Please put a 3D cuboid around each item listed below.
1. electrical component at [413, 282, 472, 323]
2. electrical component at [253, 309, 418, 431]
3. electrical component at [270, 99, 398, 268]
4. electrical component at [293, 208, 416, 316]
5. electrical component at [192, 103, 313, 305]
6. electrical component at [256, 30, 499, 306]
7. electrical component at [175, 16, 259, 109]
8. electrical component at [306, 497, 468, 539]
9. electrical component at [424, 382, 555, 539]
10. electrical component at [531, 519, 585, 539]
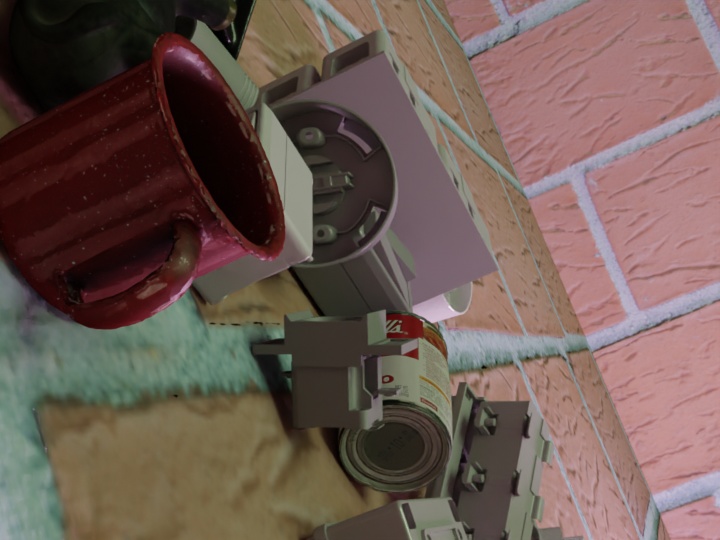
[{"bbox_3d":[0.062,-0.003,0.947,0.099,0.064,0.099,59,16,-28],"label":"electrical component"},{"bbox_3d":[-0.012,0.054,0.577,0.042,0.081,0.063,-2,91,-75],"label":"electrical component"},{"bbox_3d":[-0.026,-0.049,0.639,0.064,0.099,0.099,19,49,-79],"label":"electrical component"},{"bbox_3d":[0.000,0.000,0.720,0.096,0.061,0.061,57,17,-32],"label":"electrical component"},{"bbox_3d":[-0.064,-0.042,0.550,0.061,0.062,0.096,57,17,-33],"label":"electrical component"},{"bbox_3d":[0.012,-0.066,0.778,0.186,0.105,0.060,59,16,-27],"label":"electrical component"},{"bbox_3d":[-0.089,-0.106,0.603,0.081,0.043,0.043,48,23,-52],"label":"electrical component"},{"bbox_3d":[0.029,0.176,0.554,0.109,0.056,0.108,28,40,-68],"label":"electrical component"},{"bbox_3d":[0.081,0.144,0.691,0.078,0.063,0.121,53,43,-42],"label":"electrical component"},{"bbox_3d":[0.138,0.220,0.838,0.077,0.079,0.044,-95,179,-52],"label":"electrical component"}]
